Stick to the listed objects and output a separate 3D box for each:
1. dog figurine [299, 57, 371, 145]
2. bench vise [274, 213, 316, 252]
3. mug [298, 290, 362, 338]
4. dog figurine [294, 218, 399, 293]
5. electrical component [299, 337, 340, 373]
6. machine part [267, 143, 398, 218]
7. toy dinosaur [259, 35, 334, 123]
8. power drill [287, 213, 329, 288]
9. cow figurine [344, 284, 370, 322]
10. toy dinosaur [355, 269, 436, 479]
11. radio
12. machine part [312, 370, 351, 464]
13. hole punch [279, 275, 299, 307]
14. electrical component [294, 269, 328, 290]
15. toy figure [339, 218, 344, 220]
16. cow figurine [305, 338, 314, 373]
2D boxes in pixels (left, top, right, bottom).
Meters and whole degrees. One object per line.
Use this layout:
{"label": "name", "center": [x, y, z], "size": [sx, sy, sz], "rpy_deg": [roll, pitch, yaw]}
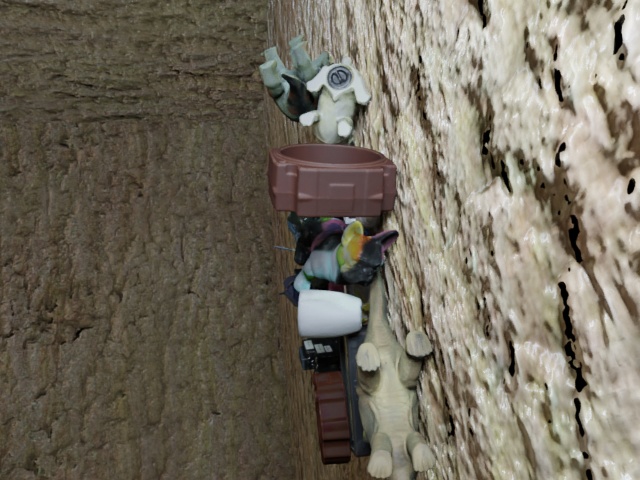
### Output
{"label": "dog figurine", "center": [0.040, -0.251, 1.080], "size": [0.172, 0.121, 0.190], "rpy_deg": [-61, -11, -3]}
{"label": "bench vise", "center": [-0.035, -0.064, 1.412], "size": [0.241, 0.129, 0.223], "rpy_deg": [-78, -12, -46]}
{"label": "mug", "center": [0.020, 0.136, 0.925], "size": [0.081, 0.107, 0.109], "rpy_deg": [-82, -11, -47]}
{"label": "dog figurine", "center": [0.045, 0.008, 0.944], "size": [0.219, 0.108, 0.191], "rpy_deg": [-45, 36, 51]}
{"label": "electrical component", "center": [0.022, 0.250, 1.185], "size": [0.115, 0.134, 0.058], "rpy_deg": [-119, 25, -72]}
{"label": "machine part", "center": [0.016, -0.105, 0.899], "size": [0.202, 0.201, 0.087], "rpy_deg": [-117, 28, -69]}
{"label": "toy dinosaur", "center": [-0.042, -0.314, 1.137], "size": [0.192, 0.131, 0.405], "rpy_deg": [59, -161, -27]}
{"label": "power drill", "center": [-0.002, -0.004, 1.214], "size": [0.207, 0.086, 0.231], "rpy_deg": [61, 162, 23]}
{"label": "cow figurine", "center": [0.063, 0.119, 1.094], "size": [0.167, 0.068, 0.098], "rpy_deg": [111, 160, -60]}
{"label": "toy dinosaur", "center": [0.099, 0.215, 0.812], "size": [0.198, 0.105, 0.471], "rpy_deg": [94, 180, -57]}
{"label": "radio", "center": [0.082, 0.273, 0.992], "size": [0.131, 0.073, 0.229], "rpy_deg": [118, 146, -82]}
{"label": "machine part", "center": [0.020, 0.339, 1.024], "size": [0.179, 0.056, 0.179], "rpy_deg": [176, 89, -86]}
{"label": "hole punch", "center": [-0.041, 0.130, 1.558], "size": [0.116, 0.142, 0.092], "rpy_deg": [-149, 54, -62]}
{"label": "electrical component", "center": [-0.004, 0.096, 1.338], "size": [0.075, 0.119, 0.047], "rpy_deg": [-119, 27, -64]}
{"label": "toy figure", "center": [0.025, -0.118, 1.181], "size": [0.180, 0.089, 0.082], "rpy_deg": [-99, 23, -47]}
{"label": "cow figurine", "center": [0.008, 0.313, 1.445], "size": [0.195, 0.085, 0.127], "rpy_deg": [-107, 10, -64]}
